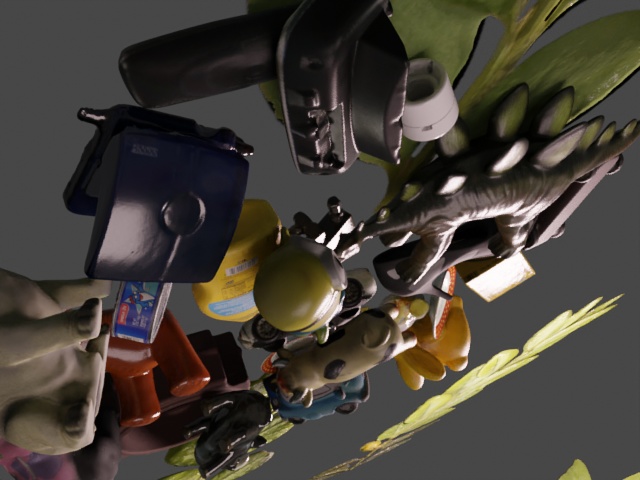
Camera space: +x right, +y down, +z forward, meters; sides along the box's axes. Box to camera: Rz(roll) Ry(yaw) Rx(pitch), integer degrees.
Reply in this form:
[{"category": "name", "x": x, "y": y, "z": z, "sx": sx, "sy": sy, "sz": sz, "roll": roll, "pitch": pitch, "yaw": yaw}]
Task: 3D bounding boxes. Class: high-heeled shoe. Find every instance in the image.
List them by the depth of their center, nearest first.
[{"category": "high-heeled shoe", "x": 0.187, "y": -0.017, "z": 0.735, "sx": 0.145, "sy": 0.086, "sz": 0.248, "roll": 31, "pitch": -77, "yaw": -23}]

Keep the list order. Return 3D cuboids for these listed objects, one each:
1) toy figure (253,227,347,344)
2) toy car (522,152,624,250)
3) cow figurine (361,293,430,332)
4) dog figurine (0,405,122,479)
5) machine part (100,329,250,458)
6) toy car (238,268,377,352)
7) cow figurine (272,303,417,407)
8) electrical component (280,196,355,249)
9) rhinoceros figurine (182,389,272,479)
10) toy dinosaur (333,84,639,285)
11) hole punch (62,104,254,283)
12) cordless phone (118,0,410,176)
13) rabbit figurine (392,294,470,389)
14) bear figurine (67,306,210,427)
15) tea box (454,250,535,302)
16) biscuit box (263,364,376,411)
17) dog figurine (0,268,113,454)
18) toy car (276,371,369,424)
[{"category": "toy figure", "x": -0.017, "y": 0.057, "z": 0.532, "sx": 0.180, "sy": 0.082, "sz": 0.089, "roll": 97, "pitch": -165, "yaw": -71}, {"category": "toy car", "x": 0.358, "y": -0.061, "z": 0.790, "sx": 0.089, "sy": 0.053, "sz": 0.202, "roll": -20, "pitch": -31, "yaw": -35}, {"category": "cow figurine", "x": 0.099, "y": 0.136, "z": 0.875, "sx": 0.167, "sy": 0.068, "sz": 0.098, "roll": -37, "pitch": -17, "yaw": 3}, {"category": "dog figurine", "x": -0.305, "y": 0.196, "z": 0.536, "sx": 0.108, "sy": 0.191, "sz": 0.219, "roll": -22, "pitch": -13, "yaw": 3}, {"category": "machine part", "x": -0.201, "y": 0.218, "z": 0.746, "sx": 0.201, "sy": 0.087, "sz": 0.200, "roll": -15, "pitch": -30, "yaw": -18}, {"category": "toy car", "x": -0.017, "y": 0.097, "z": 0.734, "sx": 0.202, "sy": 0.056, "sz": 0.073, "roll": -22, "pitch": -22, "yaw": -6}, {"category": "cow figurine", "x": 0.022, "y": 0.160, "z": 0.730, "sx": 0.195, "sy": 0.085, "sz": 0.127, "roll": -32, "pitch": -17, "yaw": 22}, {"category": "electrical component", "x": 0.000, "y": -0.002, "z": 0.599, "sx": 0.078, "sy": 0.045, "sz": 0.102, "roll": -54, "pitch": -24, "yaw": -9}, {"category": "rhinoceros figurine", "x": -0.121, "y": 0.259, "z": 0.726, "sx": 0.112, "sy": 0.073, "sz": 0.190, "roll": -19, "pitch": -29, "yaw": -38}, {"category": "toy dinosaur", "x": 0.218, "y": -0.071, "z": 0.608, "sx": 0.471, "sy": 0.105, "sz": 0.198, "roll": -20, "pitch": -32, "yaw": -22}, {"category": "hole punch", "x": -0.118, "y": -0.030, "z": 0.406, "sx": 0.142, "sy": 0.092, "sz": 0.115, "roll": 8, "pitch": -48, "yaw": -42}, {"category": "cordless phone", "x": -0.035, "y": -0.100, "z": 0.388, "sx": 0.184, "sy": 0.089, "sz": 0.146, "roll": -13, "pitch": -29, "yaw": -3}, {"category": "rabbit figurine", "x": 0.172, "y": 0.180, "z": 0.959, "sx": 0.173, "sy": 0.162, "sz": 0.122, "roll": 11, "pitch": -31, "yaw": -24}, {"category": "bear figurine", "x": -0.221, "y": 0.108, "z": 0.505, "sx": 0.120, "sy": 0.132, "sz": 0.195, "roll": -36, "pitch": -23, "yaw": 20}, {"category": "tea box", "x": 0.278, "y": 0.036, "z": 0.867, "sx": 0.098, "sy": 0.068, "sz": 0.169, "roll": -34, "pitch": -28, "yaw": 14}, {"category": "biscuit box", "x": 0.000, "y": 0.239, "z": 0.974, "sx": 0.203, "sy": 0.063, "sz": 0.059, "roll": -31, "pitch": -29, "yaw": 6}, {"category": "dog figurine", "x": -0.256, "y": 0.083, "z": 0.383, "sx": 0.190, "sy": 0.121, "sz": 0.172, "roll": 5, "pitch": -81, "yaw": -16}, {"category": "toy car", "x": -0.008, "y": 0.225, "z": 0.875, "sx": 0.162, "sy": 0.109, "sz": 0.102, "roll": -19, "pitch": -50, "yaw": 10}]
